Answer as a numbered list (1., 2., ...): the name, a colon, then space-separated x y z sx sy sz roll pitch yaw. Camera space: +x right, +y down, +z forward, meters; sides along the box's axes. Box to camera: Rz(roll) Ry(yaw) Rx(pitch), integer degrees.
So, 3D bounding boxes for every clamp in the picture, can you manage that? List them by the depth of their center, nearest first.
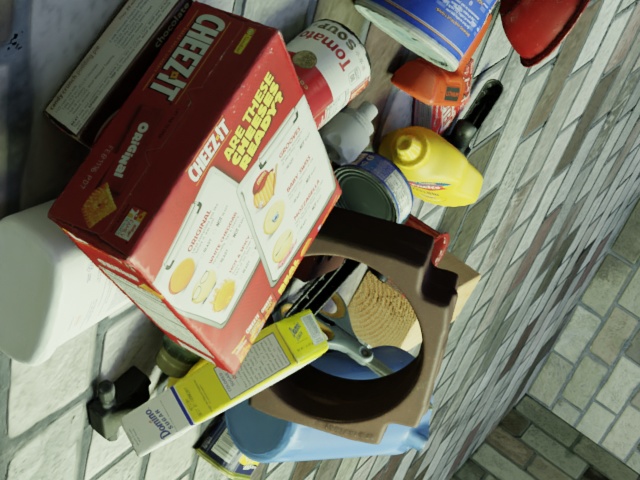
1. clamp: 0.042 0.011 1.171 0.165 0.036 0.209 -34 -163 38
2. clamp: 0.169 -0.118 1.298 0.120 0.039 0.172 -46 171 -37

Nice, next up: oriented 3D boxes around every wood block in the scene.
1. wood block: 0.128 0.080 1.464 0.205 0.091 0.090 -21 143 -58

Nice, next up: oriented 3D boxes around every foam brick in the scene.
1. foam brick: -0.007 0.001 1.077 0.078 0.051 0.053 -22 142 -57

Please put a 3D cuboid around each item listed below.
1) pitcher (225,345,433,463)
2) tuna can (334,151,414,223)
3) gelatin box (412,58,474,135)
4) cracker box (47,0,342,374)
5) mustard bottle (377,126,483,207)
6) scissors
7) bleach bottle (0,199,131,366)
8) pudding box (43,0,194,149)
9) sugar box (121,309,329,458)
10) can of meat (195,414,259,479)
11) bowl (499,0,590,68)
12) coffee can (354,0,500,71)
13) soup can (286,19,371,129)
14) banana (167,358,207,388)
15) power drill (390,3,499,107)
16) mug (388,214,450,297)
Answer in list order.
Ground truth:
1. pitcher: 0.003 0.183 1.219 0.242 0.149 0.145 6 76 -50
2. tuna can: 0.052 -0.047 1.083 0.033 0.086 0.086 -44 158 -34
3. gelatin box: 0.136 -0.157 1.181 0.073 0.030 0.089 -47 159 -20
4. cracker box: -0.069 -0.025 0.699 0.164 0.072 0.213 -59 157 -15
5. mustard bottle: 0.113 -0.082 1.150 0.058 0.096 0.191 -71 160 -3
6. scissors: 0.047 0.112 1.202 0.016 0.201 0.096 -58 -172 46
7. bleach bottle: -0.130 -0.003 0.772 0.250 0.068 0.103 -30 150 -55
8. pudding box: -0.111 -0.102 0.681 0.113 0.039 0.090 -55 160 -1
9. sugar box: -0.083 0.125 0.942 0.176 0.048 0.093 -30 174 18
10. can of meat: -0.091 0.234 1.261 0.084 0.057 0.102 -55 161 -5
11. bowl: 0.240 -0.268 1.142 0.162 0.055 0.162 -59 -168 21
12. coffee can: 0.108 -0.227 0.889 0.140 0.103 0.102 -57 161 6
13. soup can: -0.015 -0.119 0.834 0.102 0.068 0.068 -44 158 -29
14. banana: -0.097 0.117 1.090 0.197 0.037 0.070 -29 162 -50
15. power drill: 0.142 -0.223 1.041 0.188 0.057 0.184 -60 160 17
16. mug: 0.092 0.008 1.274 0.093 0.081 0.117 -58 161 9
